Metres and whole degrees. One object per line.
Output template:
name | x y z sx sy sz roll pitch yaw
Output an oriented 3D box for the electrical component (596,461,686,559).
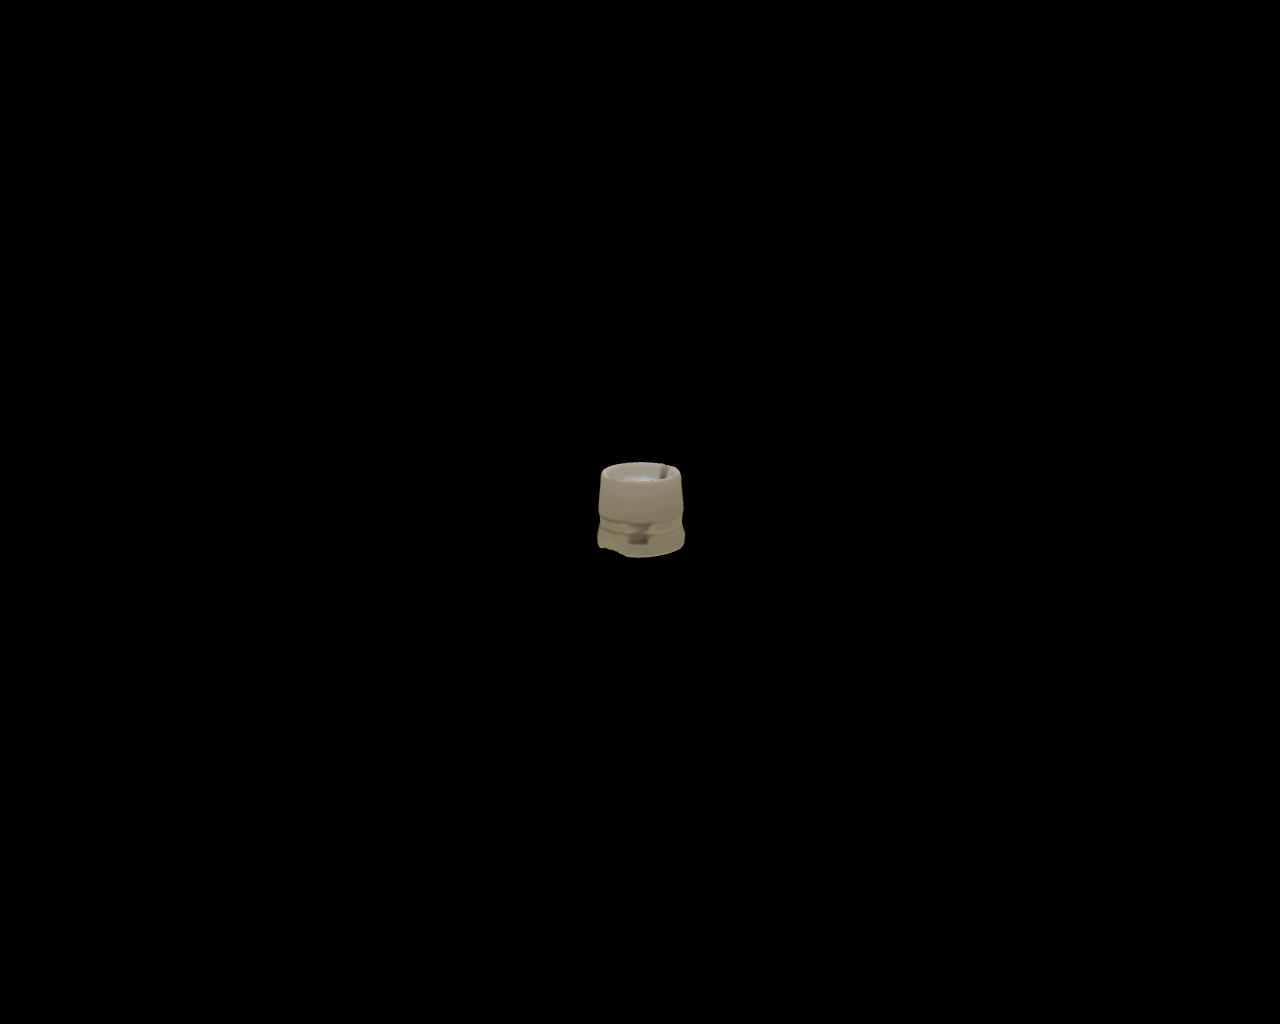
electrical component | 0.001 -0.003 0.650 0.055 0.047 0.055 0 17 0
